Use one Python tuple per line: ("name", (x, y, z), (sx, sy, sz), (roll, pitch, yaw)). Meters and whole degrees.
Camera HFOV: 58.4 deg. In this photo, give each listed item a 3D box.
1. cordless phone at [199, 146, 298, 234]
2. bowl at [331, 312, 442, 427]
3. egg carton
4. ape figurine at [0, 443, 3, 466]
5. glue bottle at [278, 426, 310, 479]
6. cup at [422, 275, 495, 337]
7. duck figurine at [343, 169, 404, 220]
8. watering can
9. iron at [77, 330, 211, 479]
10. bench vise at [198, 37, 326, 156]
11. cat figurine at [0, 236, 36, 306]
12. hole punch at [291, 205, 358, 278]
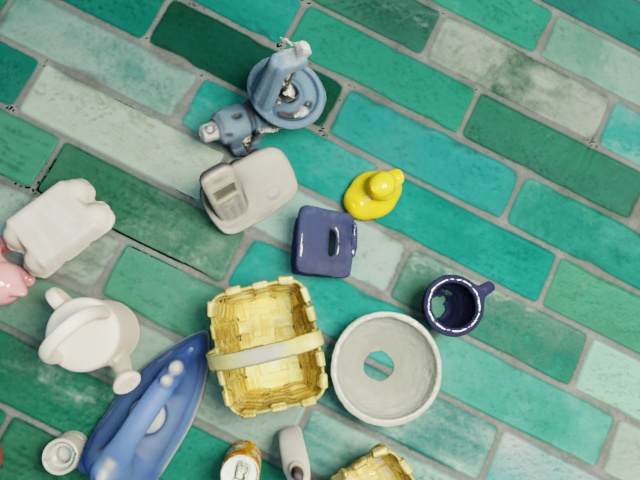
("cordless phone", (-0.106, -0.085, 0.835), (0.148, 0.185, 0.094), (-35, 86, -9))
("bowl", (0.095, 0.192, 0.869), (0.167, 0.074, 0.167), (1, 82, -5))
("egg carton", (-0.390, -0.020, 0.859), (0.150, 0.069, 0.107), (-41, 87, -9))
("ape figurine", (-0.490, 0.304, 0.792), (0.078, 0.092, 0.076), (-39, 87, -9))
("glue bottle", (-0.033, 0.309, 0.791), (0.037, 0.173, 0.078), (-14, 83, -7))
("cup", (0.205, 0.096, 0.883), (0.118, 0.095, 0.092), (-26, 85, -8))
("duck figurine", (0.088, -0.078, 0.902), (0.104, 0.086, 0.077), (-31, 85, -8))
("watering can", (-0.311, 0.133, 0.781), (0.173, 0.194, 0.101), (25, 80, -1))
("iron", (-0.237, 0.238, 0.799), (0.118, 0.141, 0.258), (31, 80, 0))
("bench vise", (-0.073, -0.199, 0.837), (0.121, 0.219, 0.207), (43, 81, 2))
("cat figurine", (-0.467, 0.047, 0.818), (0.067, 0.117, 0.128), (-42, 87, -9))
("hole punch", (0.008, 0.003, 0.881), (0.101, 0.091, 0.109), (4, 81, -4))
